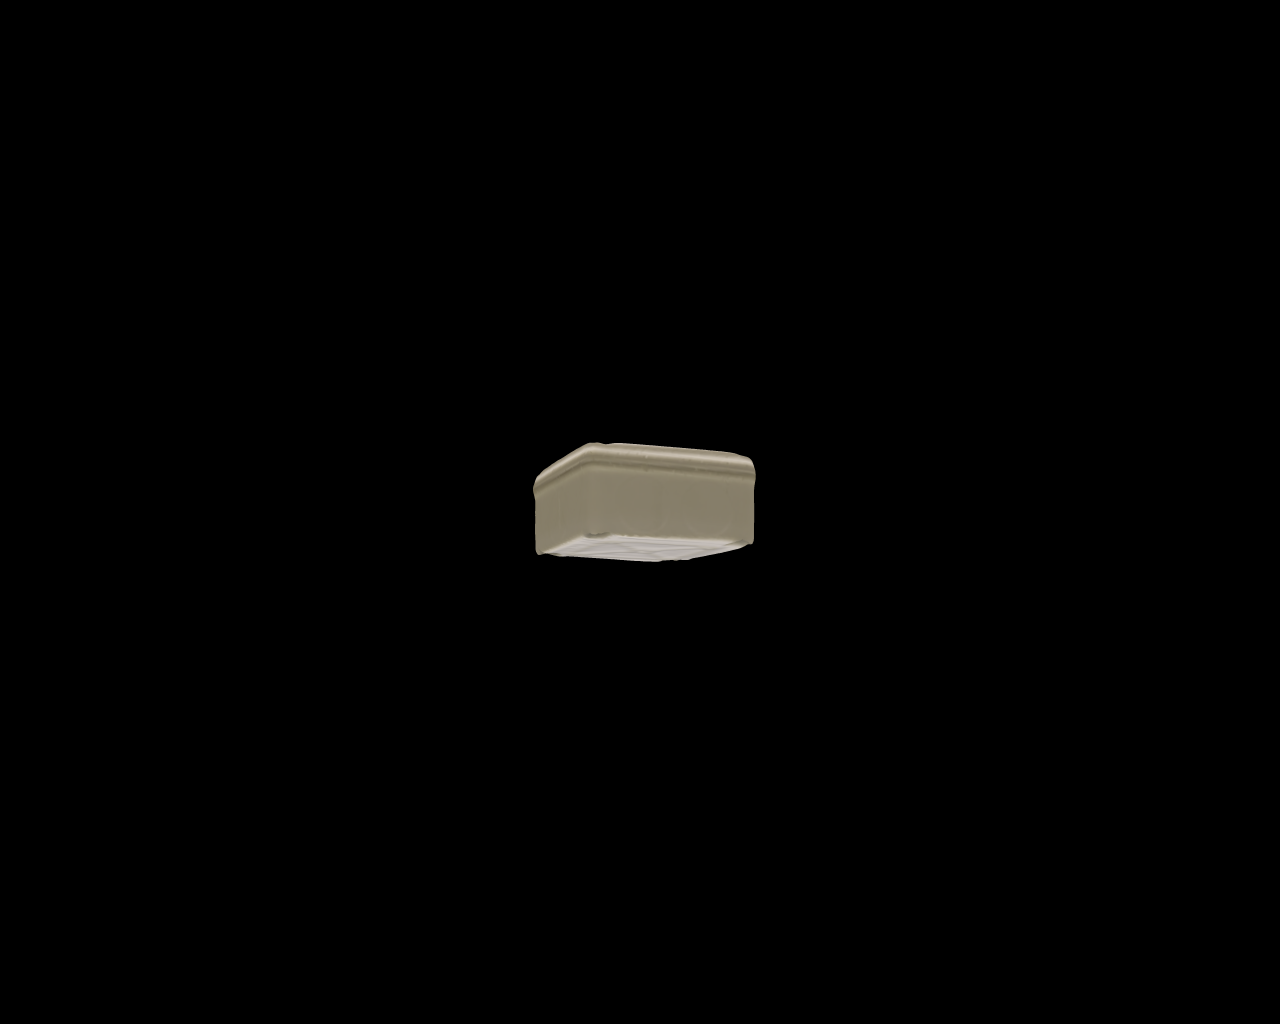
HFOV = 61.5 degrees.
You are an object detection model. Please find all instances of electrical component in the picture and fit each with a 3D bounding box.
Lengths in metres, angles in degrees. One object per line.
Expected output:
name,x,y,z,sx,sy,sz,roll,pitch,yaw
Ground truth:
electrical component,0.001,-0.003,0.650,0.109,0.056,0.108,4,-10,-23
